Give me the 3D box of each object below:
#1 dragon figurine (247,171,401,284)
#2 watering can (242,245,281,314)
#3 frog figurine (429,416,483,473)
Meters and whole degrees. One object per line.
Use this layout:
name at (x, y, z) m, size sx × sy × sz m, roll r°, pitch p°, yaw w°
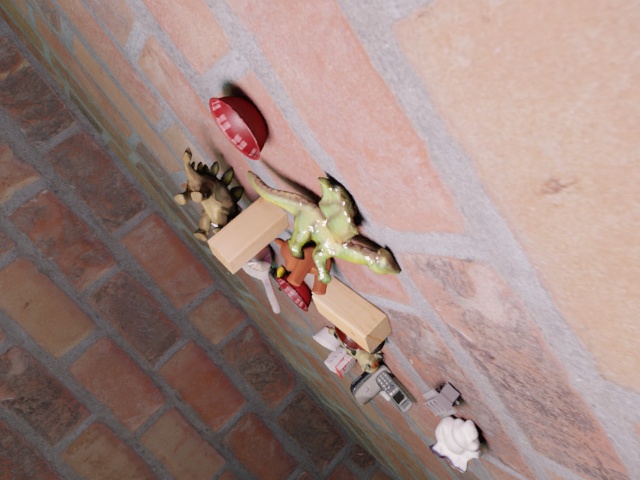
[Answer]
dragon figurine at (0.003, -0.056, 1.105) m, size 0.411 × 0.124 × 0.238 m, roll 45°, pitch 144°, yaw 5°
watering can at (-0.214, 0.095, 1.827) m, size 0.350 × 0.105 × 0.221 m, roll 60°, pitch 163°, yaw 8°
frog figurine at (0.396, 0.549, 1.445) m, size 0.139 × 0.123 × 0.156 m, roll 42°, pitch 126°, yaw 41°
